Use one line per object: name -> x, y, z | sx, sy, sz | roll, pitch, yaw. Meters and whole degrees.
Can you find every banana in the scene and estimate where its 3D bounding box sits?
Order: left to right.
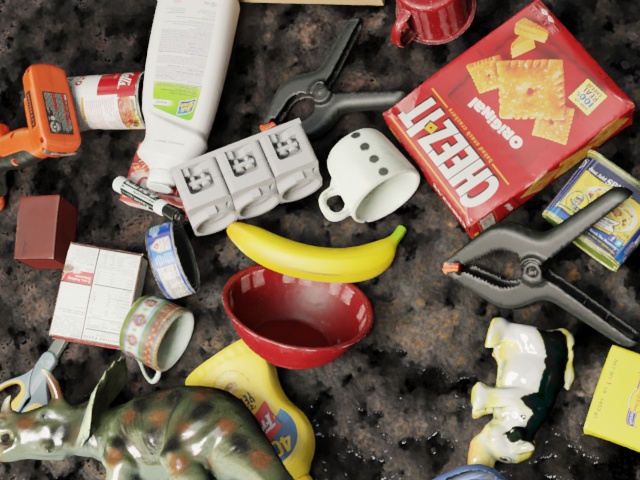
banana -> -0.004, 0.015, 1.159 | 0.197, 0.037, 0.069 | 3, 46, -3

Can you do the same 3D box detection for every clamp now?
clamp -> 0.014, -0.160, 1.215 | 0.171, 0.039, 0.120 | -41, 67, 8
clamp -> 0.230, 0.037, 1.097 | 0.210, 0.036, 0.164 | -7, 102, 32

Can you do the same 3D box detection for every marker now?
marker -> -0.190, -0.044, 1.192 | 0.121, 0.020, 0.020 | 27, 84, 40

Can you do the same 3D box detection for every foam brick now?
foam brick -> -0.321, -0.009, 1.251 | 0.053, 0.051, 0.078 | -1, 77, 13

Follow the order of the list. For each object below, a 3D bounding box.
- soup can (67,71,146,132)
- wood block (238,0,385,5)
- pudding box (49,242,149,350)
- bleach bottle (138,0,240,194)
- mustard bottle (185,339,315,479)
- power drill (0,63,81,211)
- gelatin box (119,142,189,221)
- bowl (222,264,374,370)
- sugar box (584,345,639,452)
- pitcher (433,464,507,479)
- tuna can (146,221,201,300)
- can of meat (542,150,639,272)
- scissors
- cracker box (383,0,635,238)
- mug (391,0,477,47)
soup can -> -0.250, -0.162, 1.261 | 0.102, 0.068, 0.068 | -2, 77, 13
wood block -> -0.029, -0.333, 1.238 | 0.206, 0.090, 0.090 | 4, 78, 14
pudding box -> -0.251, 0.064, 1.218 | 0.090, 0.039, 0.113 | 10, 81, 2
bleach bottle -> -0.164, -0.175, 1.228 | 0.103, 0.068, 0.251 | 7, 71, 13
mustard bottle -> -0.060, 0.205, 1.136 | 0.096, 0.058, 0.192 | -35, 72, 8
power drill -> -0.369, -0.138, 1.254 | 0.188, 0.057, 0.184 | -21, 81, 37
gelatin box -> -0.179, -0.067, 1.242 | 0.089, 0.030, 0.073 | 15, 81, 17
bowl -> -0.027, 0.088, 1.130 | 0.162, 0.161, 0.055 | 21, 121, 17
sugar box -> 0.359, 0.177, 1.052 | 0.176, 0.048, 0.093 | 18, 82, 18
pitcher -> 0.111, 0.336, 1.031 | 0.243, 0.145, 0.149 | -25, 44, 9
tuna can -> -0.163, 0.022, 1.188 | 0.034, 0.086, 0.086 | -17, 74, 5
can of meat -> 0.295, -0.029, 1.110 | 0.102, 0.057, 0.084 | 39, 90, 18
scissors -> -0.305, 0.158, 1.227 | 0.202, 0.016, 0.096 | -43, 75, -1
cracker box -> 0.201, -0.131, 1.147 | 0.214, 0.072, 0.164 | -36, 72, 4
mug -> 0.118, -0.268, 1.193 | 0.093, 0.081, 0.117 | 39, 88, 18
